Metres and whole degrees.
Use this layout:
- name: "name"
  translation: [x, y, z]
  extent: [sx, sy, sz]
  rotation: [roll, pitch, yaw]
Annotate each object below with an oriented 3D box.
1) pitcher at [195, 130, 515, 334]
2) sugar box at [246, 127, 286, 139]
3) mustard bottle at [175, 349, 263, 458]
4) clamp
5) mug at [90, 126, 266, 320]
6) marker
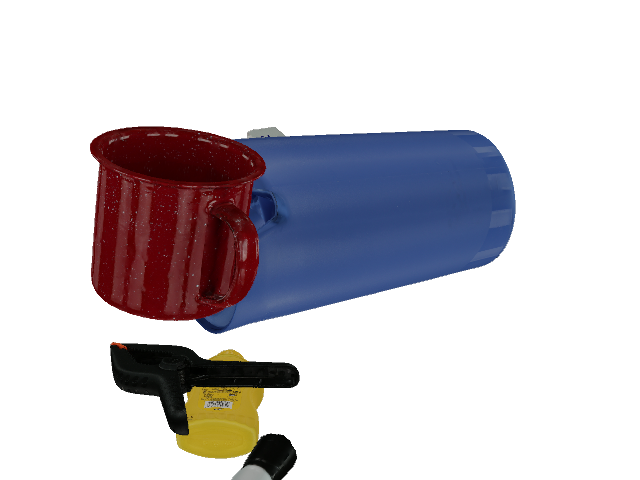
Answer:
- name: "pitcher"
  translation: [0.012, -0.016, 0.786]
  extent: [0.242, 0.145, 0.149]
  rotation: [-8, 35, -28]
- name: "sugar box"
  translation: [-0.058, -0.040, 1.296]
  extent: [0.048, 0.176, 0.093]
  rotation: [-11, 26, -18]
- name: "mustard bottle"
  translation: [-0.119, 0.190, 1.318]
  extent: [0.096, 0.058, 0.191]
  rotation: [0, 25, 1]
- name: "clamp"
  translation: [-0.150, 0.142, 1.084]
  extent: [0.210, 0.036, 0.164]
  rotation: [9, 17, 33]
- name: "mug"
  translation: [-0.073, -0.005, 0.571]
  extent: [0.093, 0.081, 0.117]
  rotation: [-12, 30, -43]
- name: "marker"
  translation: [-0.038, 0.111, 0.414]
  extent: [0.020, 0.020, 0.121]
  rotation: [0, 22, 23]
